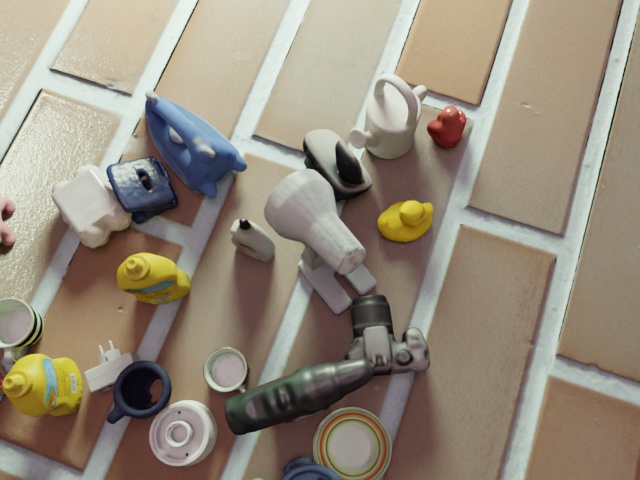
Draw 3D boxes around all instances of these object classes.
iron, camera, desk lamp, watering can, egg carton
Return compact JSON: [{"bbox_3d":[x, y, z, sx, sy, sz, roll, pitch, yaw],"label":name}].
[{"bbox_3d":[-0.259,-0.204,1.064,0.258,0.141,0.119,44,79,11],"label":"iron"},{"bbox_3d":[0.109,0.162,0.978,0.143,0.101,0.137,-6,74,-1],"label":"camera"},{"bbox_3d":[0.009,0.003,0.965,0.118,0.213,0.203,-38,77,-9],"label":"desk lamp"},{"bbox_3d":[0.129,-0.225,1.039,0.101,0.194,0.173,26,76,8],"label":"watering can"},{"bbox_3d":[-0.424,-0.062,1.062,0.107,0.069,0.150,-39,77,-10],"label":"egg carton"}]

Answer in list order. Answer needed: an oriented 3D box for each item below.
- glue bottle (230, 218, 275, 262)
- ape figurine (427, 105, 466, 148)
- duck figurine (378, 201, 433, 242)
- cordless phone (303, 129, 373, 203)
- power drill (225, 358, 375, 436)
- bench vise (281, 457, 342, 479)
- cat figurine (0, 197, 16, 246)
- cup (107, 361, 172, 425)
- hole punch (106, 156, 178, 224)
[{"bbox_3d":[-0.122,-0.008,0.991,0.078,0.173,0.037,21,75,7],"label":"glue bottle"},{"bbox_3d":[0.245,-0.224,1.091,0.078,0.092,0.076,-3,74,0],"label":"ape figurine"},{"bbox_3d":[0.158,-0.042,1.043,0.104,0.086,0.077,-13,74,-3],"label":"duck figurine"},{"bbox_3d":[0.030,-0.156,1.025,0.094,0.185,0.147,-36,77,-9],"label":"cordless phone"},{"bbox_3d":[-0.029,0.241,0.901,0.229,0.208,0.075,-20,75,-5],"label":"power drill"},{"bbox_3d":[0.011,0.424,0.843,0.121,0.220,0.207,-43,78,-10],"label":"bench vise"},{"bbox_3d":[-0.606,-0.031,1.030,0.067,0.118,0.128,-13,74,-3],"label":"cat figurine"},{"bbox_3d":[-0.294,0.261,0.957,0.091,0.095,0.118,43,79,11],"label":"cup"},{"bbox_3d":[-0.328,-0.101,1.061,0.101,0.091,0.108,-27,76,-7],"label":"hole punch"}]
